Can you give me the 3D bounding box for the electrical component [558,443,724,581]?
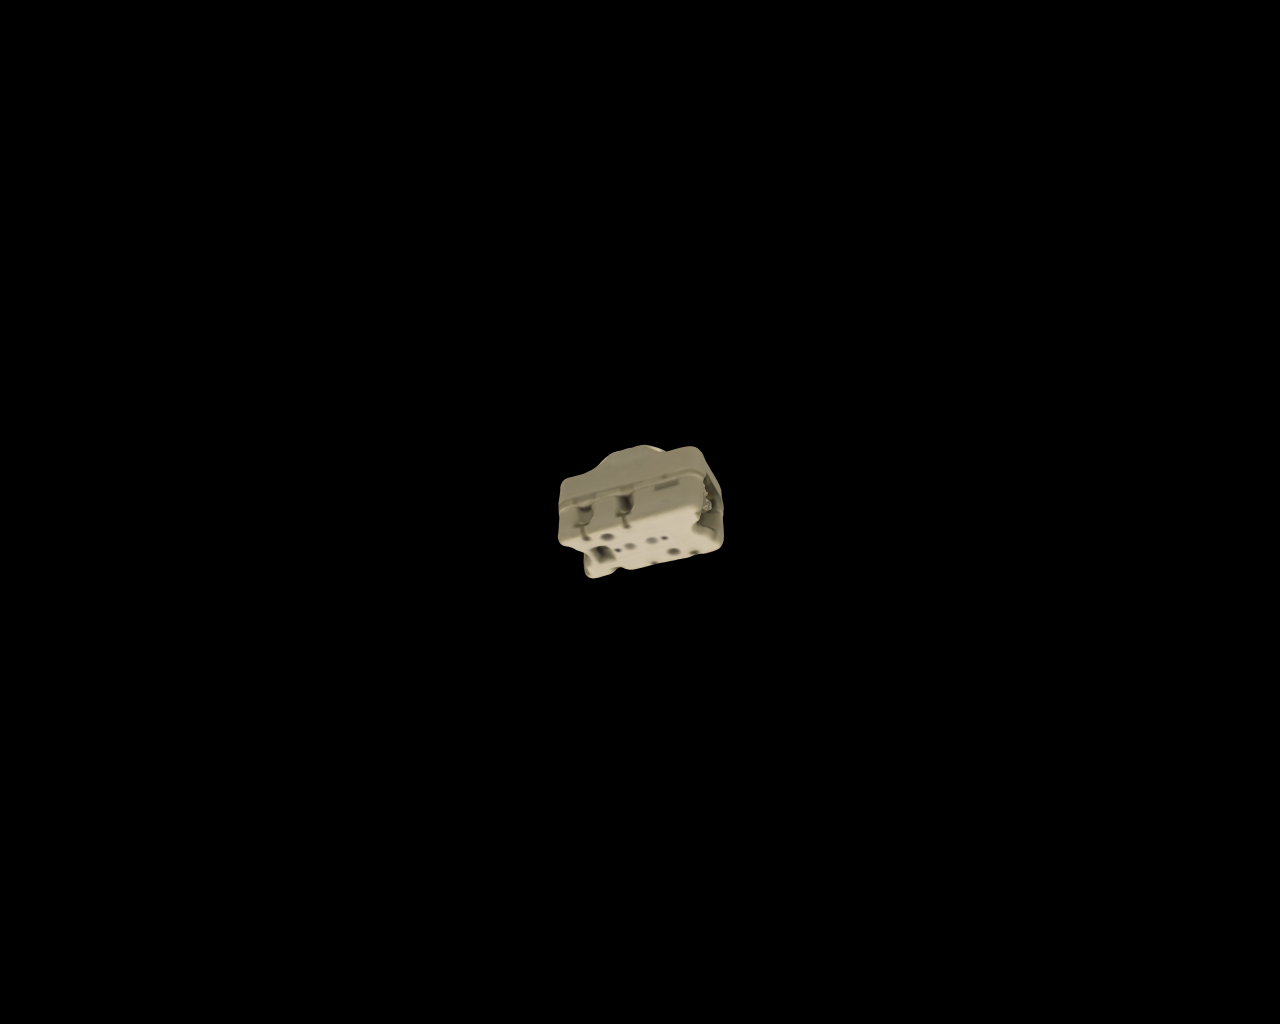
[{"bbox_3d":[0.001,-0.003,0.650,0.089,0.056,0.050,-14,-40,17],"label":"electrical component"}]
